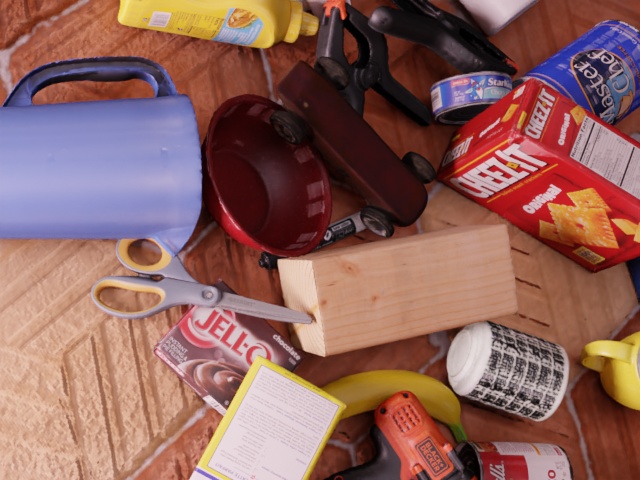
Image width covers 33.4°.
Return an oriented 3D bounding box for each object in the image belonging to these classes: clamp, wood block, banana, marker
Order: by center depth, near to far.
[{"bbox_3d":[0.076,0.045,1.028,0.205,0.091,0.090,-11,95,-22],"label":"wood block"},{"bbox_3d":[0.059,0.160,1.033,0.197,0.037,0.069,5,76,-18],"label":"banana"},{"bbox_3d":[-0.007,0.001,1.055,0.121,0.020,0.020,-23,86,-22],"label":"marker"},{"bbox_3d":[0.037,-0.154,1.073,0.120,0.039,0.171,-44,116,-24],"label":"clamp"},{"bbox_3d":[0.121,-0.215,1.107,0.209,0.036,0.164,31,30,-17],"label":"clamp"}]

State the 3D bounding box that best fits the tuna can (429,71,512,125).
[{"bbox_3d":[0.158,-0.147,1.111,0.086,0.086,0.034,-3,81,-20],"label":"tuna can"}]

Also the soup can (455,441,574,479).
[{"bbox_3d":[0.187,0.233,1.045,0.102,0.069,0.068,5,76,-18],"label":"soup can"}]

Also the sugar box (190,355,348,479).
[{"bbox_3d":[-0.056,0.200,0.931,0.093,0.048,0.176,28,77,5],"label":"sugar box"}]

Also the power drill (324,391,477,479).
[{"bbox_3d":[0.059,0.258,0.973,0.187,0.057,0.184,-32,79,-11],"label":"power drill"}]

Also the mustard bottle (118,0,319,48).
[{"bbox_3d":[-0.094,-0.225,1.034,0.191,0.096,0.058,8,74,-17],"label":"mustard bottle"}]

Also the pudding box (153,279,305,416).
[{"bbox_3d":[-0.085,0.107,0.993,0.113,0.039,0.090,43,68,-6],"label":"pudding box"}]

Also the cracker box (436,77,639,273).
[{"bbox_3d":[0.249,-0.057,1.081,0.213,0.164,0.072,29,68,-12],"label":"cracker box"}]

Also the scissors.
[{"bbox_3d":[-0.108,0.034,0.980,0.202,0.016,0.096,-1,66,1],"label":"scissors"}]

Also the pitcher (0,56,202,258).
[{"bbox_3d":[-0.230,-0.071,0.939,0.242,0.149,0.145,-3,123,-17],"label":"pitcher"}]

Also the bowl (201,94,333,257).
[{"bbox_3d":[-0.062,-0.053,1.010,0.161,0.055,0.162,23,56,-40],"label":"bowl"}]

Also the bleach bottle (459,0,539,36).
[{"bbox_3d":[0.146,-0.350,1.167,0.102,0.068,0.251,-38,90,-24],"label":"bleach bottle"}]

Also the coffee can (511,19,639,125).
[{"bbox_3d":[0.283,-0.160,1.149,0.140,0.103,0.103,-35,91,-23],"label":"coffee can"}]
